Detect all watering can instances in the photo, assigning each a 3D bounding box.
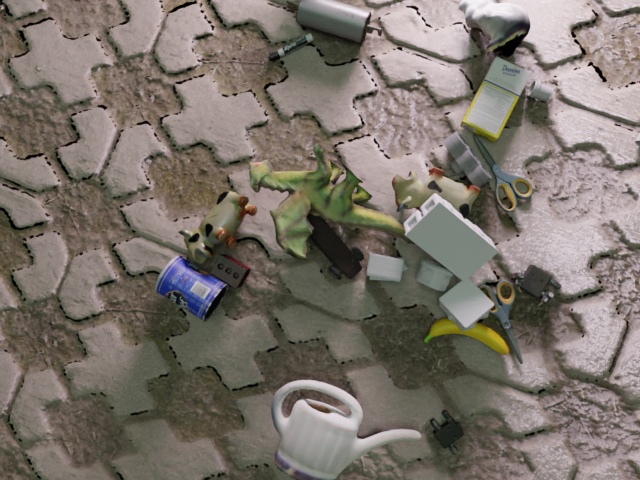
[{"bbox_3d":[0.038,0.463,1.184,0.348,0.104,0.224,22,91,5],"label":"watering can"}]

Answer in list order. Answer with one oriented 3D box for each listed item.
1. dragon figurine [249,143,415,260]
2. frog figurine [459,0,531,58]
[{"bbox_3d":[0.004,-0.059,1.182,0.411,0.121,0.244,43,84,4],"label":"dragon figurine"},{"bbox_3d":[0.405,-0.516,1.191,0.138,0.121,0.161,-17,76,-28],"label":"frog figurine"}]
